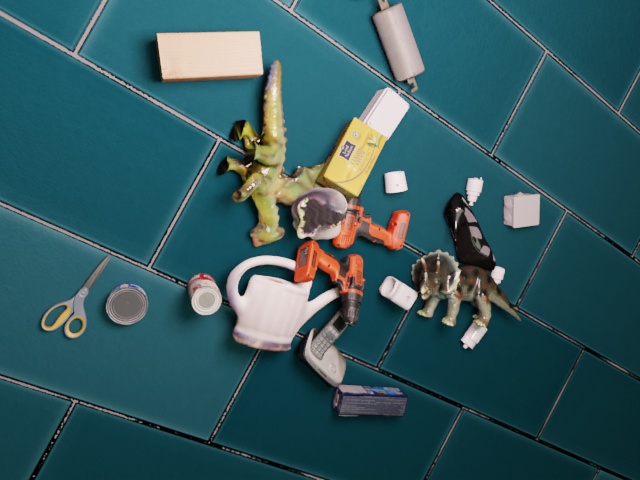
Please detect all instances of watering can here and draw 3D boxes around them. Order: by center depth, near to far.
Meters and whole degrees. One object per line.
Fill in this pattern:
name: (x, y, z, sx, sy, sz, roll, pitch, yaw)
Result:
watering can: (-0.073, 0.164, 1.236, 0.346, 0.104, 0.224, 18, 90, -30)

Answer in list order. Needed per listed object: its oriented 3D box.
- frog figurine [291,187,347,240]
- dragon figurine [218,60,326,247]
frog figurine: (0.004, -0.061, 1.205, 0.136, 0.160, 0.123, -42, 85, 10)
dragon figurine: (-0.087, -0.175, 1.190, 0.241, 0.123, 0.409, 21, 94, -40)
